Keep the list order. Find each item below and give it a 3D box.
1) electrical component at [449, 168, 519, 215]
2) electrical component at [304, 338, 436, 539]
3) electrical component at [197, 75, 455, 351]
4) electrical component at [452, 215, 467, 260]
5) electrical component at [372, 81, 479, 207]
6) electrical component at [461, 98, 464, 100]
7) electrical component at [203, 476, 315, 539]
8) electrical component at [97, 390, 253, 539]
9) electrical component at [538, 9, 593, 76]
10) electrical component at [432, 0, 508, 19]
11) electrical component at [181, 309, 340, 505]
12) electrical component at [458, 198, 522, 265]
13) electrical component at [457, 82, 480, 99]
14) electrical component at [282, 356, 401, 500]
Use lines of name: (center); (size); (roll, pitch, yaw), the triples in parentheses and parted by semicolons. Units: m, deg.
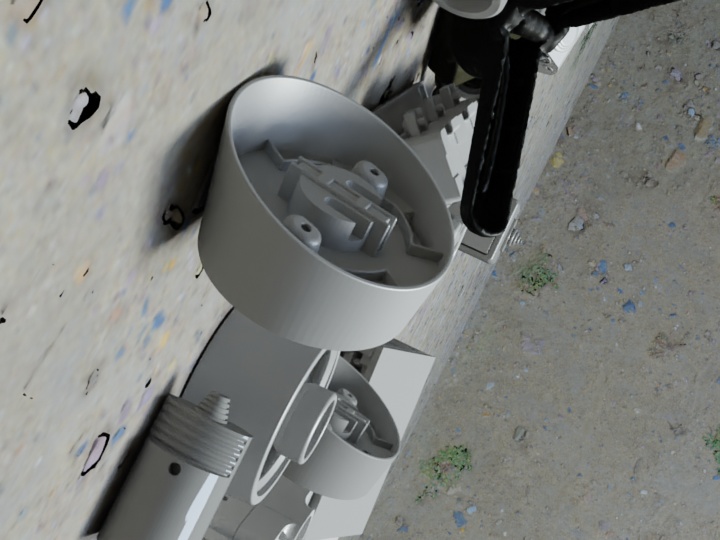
electrical component: (0.069, -0.078, 0.760); (0.080, 0.080, 0.051); (-67, 166, 17)
electrical component: (-0.015, 0.118, 0.805); (0.089, 0.062, 0.150); (18, 96, -60)
electrical component: (-0.012, -0.020, 0.409); (0.064, 0.099, 0.099); (-63, 173, 35)
electrical component: (0.040, -0.025, 0.801); (0.053, 0.059, 0.095); (-68, 170, 25)
electrical component: (0.044, -0.069, 0.645); (0.078, 0.063, 0.121); (70, 24, -13)
electrical component: (0.109, -0.153, 0.874); (0.055, 0.047, 0.055); (-61, 171, -18)
electrical component: (-0.093, 0.205, 0.676); (0.105, 0.060, 0.186); (-68, 170, 22)
electrical component: (-0.081, 0.093, 0.486); (0.081, 0.043, 0.043); (-64, 171, -3)
electrical component: (0.126, -0.185, 0.789); (0.051, 0.080, 0.080); (-58, 170, -5)
electrical component: (0.067, -0.190, 0.517); (0.073, 0.052, 0.138); (-61, 171, -19)
electrical component: (-0.047, 0.069, 0.559); (0.108, 0.060, 0.108); (-61, 171, -18)
electrical component: (0.103, -0.047, 0.978); (0.061, 0.096, 0.061); (-65, 171, 2)
electrical component: (0.086, -0.146, 0.788); (0.065, 0.044, 0.044); (-42, 157, -79)
electrical component: (-0.021, 0.094, 0.677); (0.064, 0.099, 0.099); (-60, 172, 16)
